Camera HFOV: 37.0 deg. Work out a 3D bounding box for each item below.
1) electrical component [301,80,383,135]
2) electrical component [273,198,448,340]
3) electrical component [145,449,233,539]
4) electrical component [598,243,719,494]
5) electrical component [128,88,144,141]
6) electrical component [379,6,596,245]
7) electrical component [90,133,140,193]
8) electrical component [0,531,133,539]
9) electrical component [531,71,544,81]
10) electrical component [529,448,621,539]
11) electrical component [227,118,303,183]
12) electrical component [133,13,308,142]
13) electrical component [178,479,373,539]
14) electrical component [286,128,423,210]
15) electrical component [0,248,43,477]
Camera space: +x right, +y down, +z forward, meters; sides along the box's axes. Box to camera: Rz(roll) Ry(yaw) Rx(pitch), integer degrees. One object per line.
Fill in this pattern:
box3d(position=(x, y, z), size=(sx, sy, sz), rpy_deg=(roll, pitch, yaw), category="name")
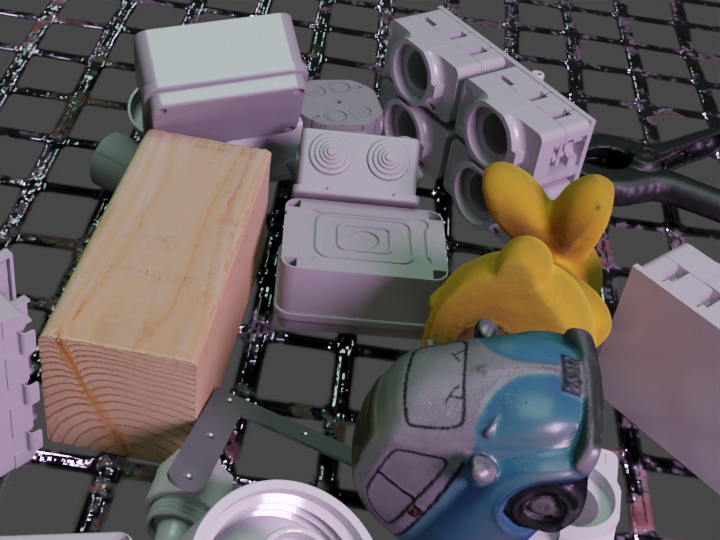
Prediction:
box3d(position=(-0.020, -0.115, 0.871), size=(0.080, 0.051, 0.080), rpy_deg=(5, 40, -4), category="electrical component")
box3d(position=(0.000, 0.000, 0.735), size=(0.113, 0.057, 0.078), rpy_deg=(5, 40, -5), category="electrical component")
box3d(position=(-0.095, 0.130, 0.576), size=(0.043, 0.043, 0.062), rpy_deg=(12, 41, 4), category="electrical component")
box3d(position=(0.240, 0.079, 0.650), size=(0.060, 0.105, 0.186), rpy_deg=(-24, 50, -33), category="electrical component")
box3d(position=(-0.149, -0.109, 0.825), size=(0.043, 0.081, 0.043), rpy_deg=(0, 76, -1), category="electrical component")
box3d(position=(0.088, -0.114, 0.848), size=(0.060, 0.105, 0.186), rpy_deg=(-19, 48, -29), category="electrical component")
box3d(position=(-0.154, -0.067, 0.795), size=(0.081, 0.043, 0.043), rpy_deg=(25, 43, 18), category="electrical component")
box3d(position=(-0.141, 0.182, 0.496), size=(0.078, 0.057, 0.113), rpy_deg=(0, 41, -10), category="electrical component")
box3d(position=(0.146, -0.142, 0.926), size=(0.035, 0.061, 0.035), rpy_deg=(5, 40, -5), category="electrical component")
box3d(position=(0.111, 0.140, 0.593), size=(0.050, 0.055, 0.089), rpy_deg=(14, 40, 6), category="electrical component")
box3d(position=(-0.089, -0.112, 0.847), size=(0.062, 0.061, 0.096), rpy_deg=(-11, 42, -19), category="electrical component")
box3d(position=(-0.098, -0.129, 0.752), size=(0.113, 0.078, 0.057), rpy_deg=(-11, 74, -13), category="electrical component")
box3d(position=(-0.040, 0.154, 0.520), size=(0.108, 0.060, 0.108), rpy_deg=(13, 51, -17), category="electrical component")
box3d(position=(-0.004, -0.067, 0.782), size=(0.100, 0.099, 0.048), rpy_deg=(5, 82, -4), category="electrical component")
box3d(position=(-0.211, 0.058, 0.578), size=(0.063, 0.121, 0.079), rpy_deg=(36, 47, 25), category="electrical component")
